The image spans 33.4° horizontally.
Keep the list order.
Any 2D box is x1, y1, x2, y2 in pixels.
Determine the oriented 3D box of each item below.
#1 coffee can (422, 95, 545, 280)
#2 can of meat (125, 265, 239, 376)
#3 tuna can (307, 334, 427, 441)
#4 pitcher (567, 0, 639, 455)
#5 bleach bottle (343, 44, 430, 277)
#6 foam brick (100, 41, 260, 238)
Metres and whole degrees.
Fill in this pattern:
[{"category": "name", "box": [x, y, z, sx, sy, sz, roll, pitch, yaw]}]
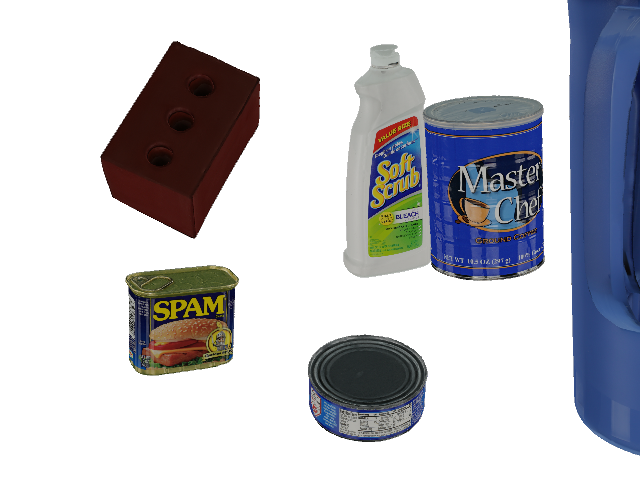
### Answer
[{"category": "coffee can", "box": [0.145, -0.048, 0.939, 0.103, 0.140, 0.103, -4, 19, 1]}, {"category": "can of meat", "box": [-0.130, 0.075, 0.999, 0.102, 0.084, 0.057, -5, 20, -24]}, {"category": "tuna can", "box": [0.034, 0.106, 0.772, 0.086, 0.034, 0.086, 0, 30, 0]}, {"category": "pitcher", "box": [0.182, -0.012, 0.535, 0.149, 0.243, 0.145, -4, 19, -5]}, {"category": "bleach bottle", "box": [0.069, -0.089, 1.181, 0.102, 0.251, 0.068, -10, 23, -12]}, {"category": "foam brick", "box": [-0.071, -0.052, 0.557, 0.053, 0.078, 0.051, 25, -20, 6]}]
